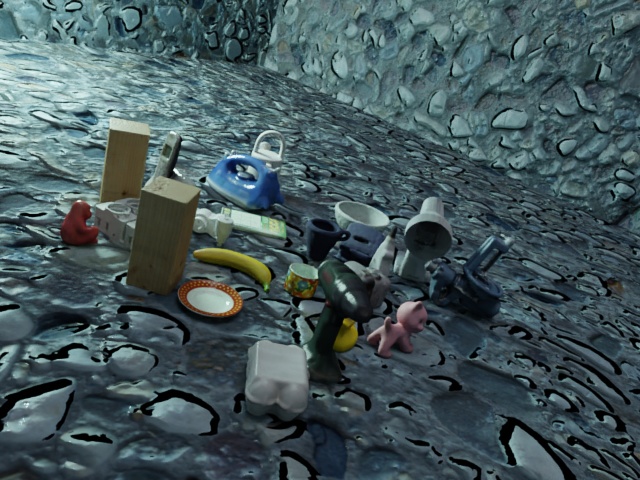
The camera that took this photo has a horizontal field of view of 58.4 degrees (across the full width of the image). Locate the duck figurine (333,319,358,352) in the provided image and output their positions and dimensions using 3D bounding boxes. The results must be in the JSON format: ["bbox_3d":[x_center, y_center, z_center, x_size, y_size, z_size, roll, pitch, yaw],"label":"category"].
[{"bbox_3d":[0.047,0.164,1.152,0.077,0.086,0.105,20,24,6],"label":"duck figurine"}]

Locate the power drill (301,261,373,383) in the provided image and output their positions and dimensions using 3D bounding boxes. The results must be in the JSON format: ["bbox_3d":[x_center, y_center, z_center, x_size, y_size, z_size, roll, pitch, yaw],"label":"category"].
[{"bbox_3d":[0.028,0.146,1.025,0.076,0.208,0.229,10,25,-16],"label":"power drill"}]

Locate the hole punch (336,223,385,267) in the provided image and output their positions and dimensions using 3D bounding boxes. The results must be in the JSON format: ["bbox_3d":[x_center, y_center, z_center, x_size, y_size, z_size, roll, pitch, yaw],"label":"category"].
[{"bbox_3d":[0.108,0.016,1.511,0.108,0.091,0.101,22,24,9],"label":"hole punch"}]

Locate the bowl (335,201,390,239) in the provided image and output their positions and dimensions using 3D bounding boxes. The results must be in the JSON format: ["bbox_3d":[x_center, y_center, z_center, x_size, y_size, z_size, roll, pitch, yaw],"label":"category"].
[{"bbox_3d":[0.115,-0.048,1.677,0.167,0.075,0.167,15,24,-6],"label":"bowl"}]

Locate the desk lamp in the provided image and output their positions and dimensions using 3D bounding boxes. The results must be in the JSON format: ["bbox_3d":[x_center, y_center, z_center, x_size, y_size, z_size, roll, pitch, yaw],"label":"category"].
[{"bbox_3d":[0.269,0.002,1.502,0.118,0.213,0.203,18,24,2],"label":"desk lamp"}]

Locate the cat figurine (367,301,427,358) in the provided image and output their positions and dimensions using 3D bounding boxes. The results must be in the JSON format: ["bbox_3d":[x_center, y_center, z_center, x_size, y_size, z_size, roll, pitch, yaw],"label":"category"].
[{"bbox_3d":[0.171,0.172,1.183,0.128,0.118,0.067,-4,32,-41],"label":"cat figurine"}]

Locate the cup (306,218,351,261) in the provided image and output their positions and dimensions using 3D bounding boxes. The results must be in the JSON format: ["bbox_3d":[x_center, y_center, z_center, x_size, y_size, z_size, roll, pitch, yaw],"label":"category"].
[{"bbox_3d":[0.013,0.005,1.464,0.118,0.095,0.091,10,25,-17],"label":"cup"}]

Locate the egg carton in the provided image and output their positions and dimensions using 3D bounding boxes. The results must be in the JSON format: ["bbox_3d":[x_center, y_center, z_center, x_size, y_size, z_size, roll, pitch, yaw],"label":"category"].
[{"bbox_3d":[-0.071,0.229,0.947,0.107,0.069,0.150,13,24,-11],"label":"egg carton"}]

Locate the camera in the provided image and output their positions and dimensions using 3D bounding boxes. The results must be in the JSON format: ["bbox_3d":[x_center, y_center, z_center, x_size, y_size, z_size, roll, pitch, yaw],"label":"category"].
[{"bbox_3d":[0.071,0.091,1.310,0.144,0.101,0.136,-8,34,-45],"label":"camera"}]

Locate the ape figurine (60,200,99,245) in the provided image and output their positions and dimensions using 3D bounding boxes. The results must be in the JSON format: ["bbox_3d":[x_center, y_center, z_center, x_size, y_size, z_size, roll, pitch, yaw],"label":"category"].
[{"bbox_3d":[-0.503,-0.039,1.201,0.076,0.092,0.077,-6,33,-43],"label":"ape figurine"}]

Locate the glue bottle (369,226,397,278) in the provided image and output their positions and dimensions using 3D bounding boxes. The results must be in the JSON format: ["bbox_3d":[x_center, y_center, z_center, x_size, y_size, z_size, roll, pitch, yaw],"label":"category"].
[{"bbox_3d":[0.154,0.044,1.380,0.037,0.173,0.078,11,24,-14],"label":"glue bottle"}]

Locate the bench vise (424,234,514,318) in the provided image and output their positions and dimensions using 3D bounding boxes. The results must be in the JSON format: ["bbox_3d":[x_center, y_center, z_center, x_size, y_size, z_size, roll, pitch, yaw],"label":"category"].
[{"bbox_3d":[0.373,0.078,1.403,0.208,0.220,0.121,11,24,-15],"label":"bench vise"}]

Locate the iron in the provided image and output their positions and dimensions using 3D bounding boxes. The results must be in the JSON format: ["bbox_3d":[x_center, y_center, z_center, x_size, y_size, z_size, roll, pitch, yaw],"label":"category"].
[{"bbox_3d":[-0.221,-0.187,1.661,0.257,0.141,0.119,28,25,21],"label":"iron"}]

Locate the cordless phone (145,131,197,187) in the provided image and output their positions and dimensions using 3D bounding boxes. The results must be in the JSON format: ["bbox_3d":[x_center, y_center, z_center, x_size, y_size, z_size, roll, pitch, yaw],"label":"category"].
[{"bbox_3d":[-0.373,-0.173,1.469,0.147,0.185,0.094,33,28,31],"label":"cordless phone"}]

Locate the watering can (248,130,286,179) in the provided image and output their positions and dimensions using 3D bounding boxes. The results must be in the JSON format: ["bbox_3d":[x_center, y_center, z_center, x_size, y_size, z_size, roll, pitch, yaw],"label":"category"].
[{"bbox_3d":[-0.167,-0.248,1.766,0.101,0.194,0.172,-1,29,-36],"label":"watering can"}]
